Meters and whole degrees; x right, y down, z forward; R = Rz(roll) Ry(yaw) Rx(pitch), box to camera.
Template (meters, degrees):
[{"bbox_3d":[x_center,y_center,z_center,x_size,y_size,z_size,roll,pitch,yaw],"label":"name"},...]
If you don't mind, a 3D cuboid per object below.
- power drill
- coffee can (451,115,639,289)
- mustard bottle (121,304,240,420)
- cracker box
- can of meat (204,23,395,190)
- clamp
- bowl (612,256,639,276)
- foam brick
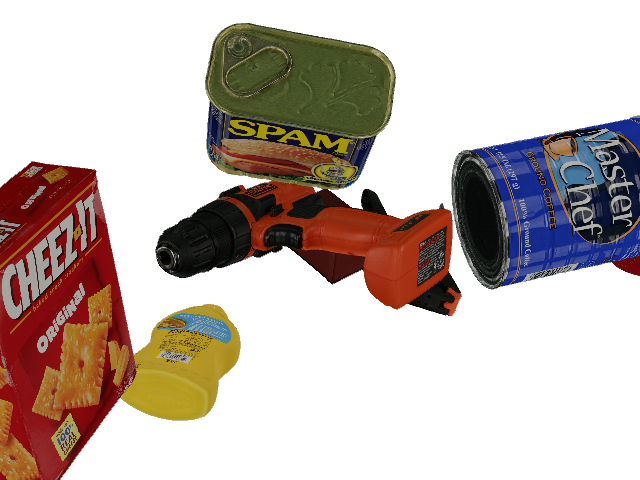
[{"bbox_3d":[-0.008,0.000,0.815,0.188,0.057,0.184,14,25,29],"label":"power drill"},{"bbox_3d":[0.179,-0.028,0.776,0.140,0.103,0.103,-12,2,-10],"label":"coffee can"},{"bbox_3d":[-0.138,0.118,1.137,0.096,0.058,0.191,9,24,9],"label":"mustard bottle"},{"bbox_3d":[-0.225,0.069,0.858,0.072,0.214,0.164,7,33,18],"label":"cracker box"},{"bbox_3d":[-0.016,-0.072,0.613,0.102,0.057,0.084,10,-21,-4],"label":"can of meat"},{"bbox_3d":[0.070,0.021,1.249,0.164,0.036,0.210,-22,51,-39],"label":"clamp"},{"bbox_3d":[0.337,-0.001,1.052,0.162,0.055,0.162,0,17,0],"label":"bowl"},{"bbox_3d":[0.008,-0.005,1.044,0.052,0.051,0.078,-26,48,-33],"label":"foam brick"}]
